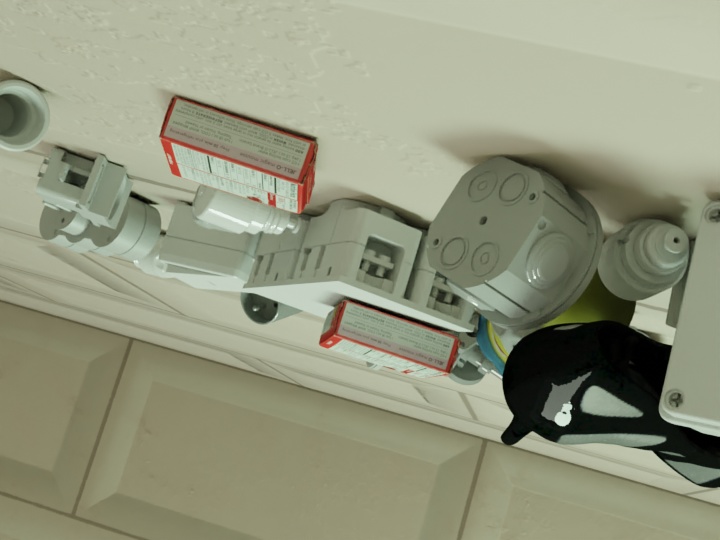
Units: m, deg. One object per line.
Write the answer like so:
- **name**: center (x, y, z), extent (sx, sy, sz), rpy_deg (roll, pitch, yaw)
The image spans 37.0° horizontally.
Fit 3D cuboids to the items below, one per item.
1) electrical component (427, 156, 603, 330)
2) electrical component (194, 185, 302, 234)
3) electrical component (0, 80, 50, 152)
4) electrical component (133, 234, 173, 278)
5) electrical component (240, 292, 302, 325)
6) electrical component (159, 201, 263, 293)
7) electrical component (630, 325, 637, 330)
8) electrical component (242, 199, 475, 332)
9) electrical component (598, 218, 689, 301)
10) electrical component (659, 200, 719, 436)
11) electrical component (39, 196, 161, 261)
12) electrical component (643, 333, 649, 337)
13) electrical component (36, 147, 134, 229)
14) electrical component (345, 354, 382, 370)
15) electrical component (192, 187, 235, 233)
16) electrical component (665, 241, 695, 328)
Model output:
- **electrical component**: center (0.078, -0.014, 0.547), extent (0.051, 0.080, 0.080), rpy_deg (31, 163, -37)
- **electrical component**: center (-0.077, -0.044, 0.741), extent (0.078, 0.040, 0.040), rpy_deg (21, 169, -24)
- **electrical component**: center (-0.234, -0.100, 0.694), extent (0.044, 0.044, 0.065), rpy_deg (25, 172, -39)
- **electrical component**: center (-0.210, -0.017, 1.089), extent (0.062, 0.043, 0.043), rpy_deg (11, 169, 31)
- **electrical component**: center (-0.079, 0.007, 0.979), extent (0.079, 0.043, 0.077), rpy_deg (48, -149, 15)
- **electrical component**: center (-0.111, -0.013, 0.901), extent (0.096, 0.061, 0.062), rpy_deg (12, 169, 25)
- **electrical component**: center (0.176, 0.040, 0.804), extent (0.061, 0.035, 0.035), rpy_deg (15, 170, -6)
- **electrical component**: center (0.000, 0.000, 0.795), extent (0.105, 0.060, 0.186), rpy_deg (21, 169, -23)
- **electrical component**: center (0.153, -0.008, 0.566), extent (0.040, 0.040, 0.078), rpy_deg (17, 169, -1)
- **electrical component**: center (0.205, 0.029, 0.490), extent (0.109, 0.108, 0.056), rpy_deg (8, 169, 39)
- **electrical component**: center (-0.246, -0.048, 0.956), extent (0.138, 0.052, 0.074), rpy_deg (7, 166, 44)
- **electrical component**: center (0.175, 0.064, 0.878), extent (0.138, 0.052, 0.074), rpy_deg (13, 169, 21)
- **electrical component**: center (-0.218, -0.066, 0.847), extent (0.064, 0.042, 0.081), rpy_deg (20, 169, -2)
- **electrical component**: center (0.011, 0.045, 0.970), extent (0.051, 0.080, 0.080), rpy_deg (24, 169, -10)
- **electrical component**: center (-0.089, -0.043, 0.781), extent (0.061, 0.035, 0.035), rpy_deg (12, 169, 10)
- **electrical component**: center (0.222, 0.019, 0.599), extent (0.099, 0.064, 0.099), rpy_deg (16, -176, -1)
